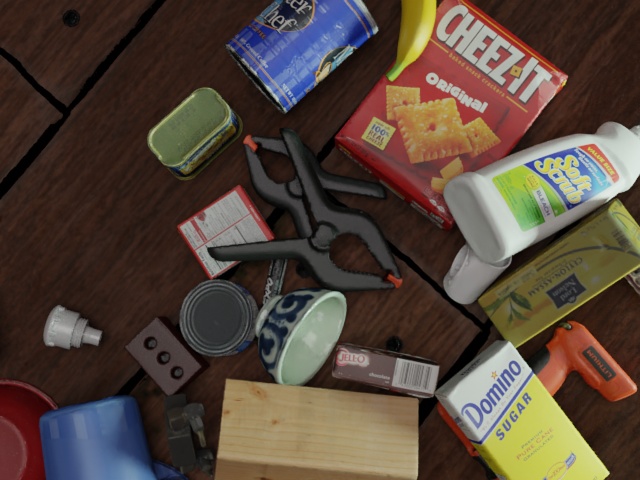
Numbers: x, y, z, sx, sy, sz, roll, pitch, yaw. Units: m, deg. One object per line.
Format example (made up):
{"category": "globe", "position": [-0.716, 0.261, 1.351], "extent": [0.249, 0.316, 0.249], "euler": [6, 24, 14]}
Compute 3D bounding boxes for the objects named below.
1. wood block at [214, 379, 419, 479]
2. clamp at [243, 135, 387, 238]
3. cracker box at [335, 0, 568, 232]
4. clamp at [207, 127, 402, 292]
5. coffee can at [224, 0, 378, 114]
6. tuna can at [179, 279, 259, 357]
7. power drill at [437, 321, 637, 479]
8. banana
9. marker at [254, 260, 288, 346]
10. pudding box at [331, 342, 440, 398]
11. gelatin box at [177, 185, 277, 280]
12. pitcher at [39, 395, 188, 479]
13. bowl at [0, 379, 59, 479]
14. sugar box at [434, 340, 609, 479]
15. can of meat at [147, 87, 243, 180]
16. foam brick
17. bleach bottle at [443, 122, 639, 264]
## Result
{"category": "wood block", "position": [-0.004, 0.215, 1.135], "extent": [0.206, 0.091, 0.090], "euler": [6, 58, -4]}
{"category": "clamp", "position": [-0.024, -0.050, 1.205], "extent": [0.171, 0.039, 0.120], "euler": [32, 84, 3]}
{"category": "cracker box", "position": [0.144, -0.142, 1.186], "extent": [0.164, 0.072, 0.213], "euler": [38, 88, 5]}
{"category": "clamp", "position": [-0.008, 0.001, 1.170], "extent": [0.210, 0.036, 0.164], "euler": [38, 91, -4]}
{"category": "coffee can", "position": [-0.021, -0.224, 1.184], "extent": [0.140, 0.103, 0.103], "euler": [-42, 85, -1]}
{"category": "tuna can", "position": [-0.111, 0.088, 1.192], "extent": [0.086, 0.033, 0.086], "euler": [-2, 82, 15]}
{"category": "power drill", "position": [0.250, 0.194, 1.165], "extent": [0.187, 0.057, 0.184], "euler": [-40, 89, -1]}
{"category": "banana", "position": [0.093, -0.269, 1.171], "extent": [0.070, 0.037, 0.198], "euler": [-16, 58, 24]}
{"category": "marker", "position": [-0.055, 0.061, 1.207], "extent": [0.020, 0.020, 0.121], "euler": [12, 87, 3]}
{"category": "pudding box", "position": [0.070, 0.139, 1.161], "extent": [0.113, 0.090, 0.039], "euler": [13, 89, 3]}
{"category": "gelatin box", "position": [-0.106, -0.008, 1.209], "extent": [0.089, 0.030, 0.073], "euler": [-33, 86, 1]}
{"category": "pitcher", "position": [-0.219, 0.294, 1.154], "extent": [0.145, 0.149, 0.243], "euler": [-15, 82, 17]}
{"category": "bowl", "position": [-0.363, 0.238, 1.192], "extent": [0.162, 0.055, 0.162], "euler": [0, 86, 3]}
{"category": "sugar box", "position": [0.209, 0.200, 1.108], "extent": [0.093, 0.048, 0.176], "euler": [-39, 95, -11]}
{"category": "can of meat", "position": [-0.140, -0.119, 1.191], "extent": [0.102, 0.084, 0.057], "euler": [-42, 85, -1]}
{"category": "foam brick", "position": [-0.170, 0.131, 1.192], "extent": [0.053, 0.051, 0.078], "euler": [-43, 86, 0]}
{"category": "bleach bottle", "position": [0.258, -0.070, 1.146], "extent": [0.250, 0.068, 0.102], "euler": [-28, 88, -24]}
